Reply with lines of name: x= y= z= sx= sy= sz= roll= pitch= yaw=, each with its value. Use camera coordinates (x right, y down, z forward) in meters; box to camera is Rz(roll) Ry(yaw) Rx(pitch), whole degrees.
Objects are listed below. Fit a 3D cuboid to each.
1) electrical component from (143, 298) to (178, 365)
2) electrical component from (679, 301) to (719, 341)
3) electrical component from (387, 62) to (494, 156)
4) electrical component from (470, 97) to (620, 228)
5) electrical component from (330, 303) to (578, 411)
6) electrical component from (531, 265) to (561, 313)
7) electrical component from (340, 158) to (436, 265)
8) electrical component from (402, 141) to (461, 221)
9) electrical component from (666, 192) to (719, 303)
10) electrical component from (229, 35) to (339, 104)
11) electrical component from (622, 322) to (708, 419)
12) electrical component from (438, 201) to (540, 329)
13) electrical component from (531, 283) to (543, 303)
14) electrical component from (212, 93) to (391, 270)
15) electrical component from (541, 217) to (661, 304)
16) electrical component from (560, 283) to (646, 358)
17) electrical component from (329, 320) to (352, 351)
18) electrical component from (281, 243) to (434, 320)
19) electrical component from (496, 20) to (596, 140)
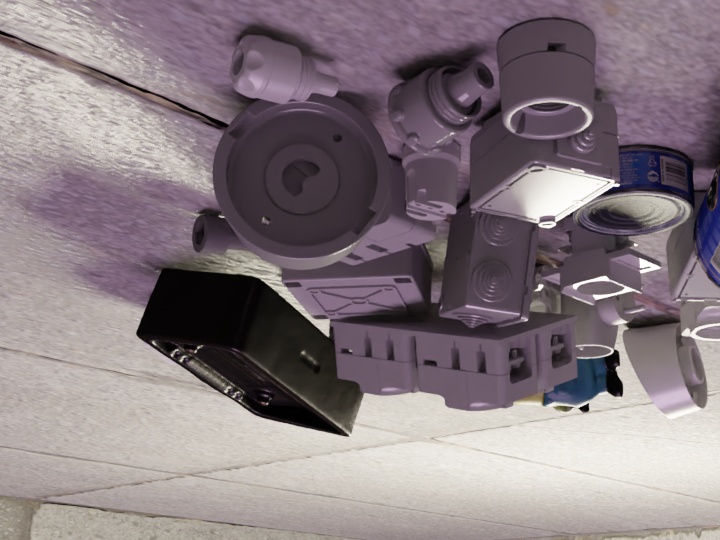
electrical component: x=-0.177 y=0.063 z=1.094 sx=0.056 sy=0.050 sz=0.089 roll=0 pitch=161 yaw=9
electrical component: x=0.314 y=0.028 z=0.940 sx=0.050 sy=0.055 sz=0.089 roll=1 pitch=161 yaw=3
electrical component: x=0.050 y=-0.099 z=0.626 sx=0.048 sy=0.048 sz=0.062 roll=17 pitch=149 yaw=-36
electrical component: x=0.115 y=-0.074 z=0.662 sx=0.062 sy=0.061 sz=0.096 roll=10 pitch=159 yaw=-20
electrical component: x=0.078 y=0.071 z=0.915 sx=0.105 sy=0.060 sz=0.186 roll=-12 pitch=-169 yaw=-44
electrical component: x=0.149 y=0.031 z=0.963 sx=0.057 sy=0.058 sz=0.078 roll=-14 pitch=155 yaw=31
electrical component: x=0.003 y=-0.042 z=0.779 sx=0.056 sy=0.050 sz=0.089 roll=19 pitch=154 yaw=-41
electrical component: x=0.048 y=-0.061 z=0.727 sx=0.040 sy=0.046 sz=0.040 roll=2 pitch=161 yaw=1
electrical component: x=0.271 y=-0.022 z=0.805 sx=0.062 sy=0.061 sz=0.096 roll=1 pitch=152 yaw=3
electrical component: x=-0.041 y=-0.111 z=0.612 sx=0.061 sy=0.035 sz=0.035 roll=10 pitch=159 yaw=-28
electrical component: x=0.312 y=0.101 z=1.095 sx=0.064 sy=0.099 sz=0.099 roll=-18 pitch=153 yaw=30
electrical component: x=0.094 y=-0.006 z=0.800 sx=0.048 sy=0.099 sz=0.100 roll=9 pitch=172 yaw=-8
electrical component: x=0.117 y=0.003 z=0.889 sx=0.066 sy=0.055 sz=0.048 roll=3 pitch=161 yaw=-2
electrical component: x=-0.037 y=-0.052 z=0.678 sx=0.108 sy=0.108 sz=0.060 roll=3 pitch=166 yaw=-3
electrical component: x=0.184 y=-0.012 z=0.827 sx=0.042 sy=0.063 sz=0.081 roll=18 pitch=156 yaw=-40
electrical component: x=0.210 y=0.031 z=0.926 sx=0.079 sy=0.077 sz=0.044 roll=-17 pitch=153 yaw=42
electrical component: x=0.013 y=0.046 z=1.034 sx=0.076 sy=0.047 sz=0.083 roll=5 pitch=160 yaw=-8
electrical component: x=0.000 y=0.000 z=0.890 sx=0.109 sy=0.056 sz=0.108 roll=-2 pitch=160 yaw=12
electrical component: x=0.104 y=-0.104 z=0.598 sx=0.055 sy=0.047 sz=0.055 roll=2 pitch=161 yaw=1
